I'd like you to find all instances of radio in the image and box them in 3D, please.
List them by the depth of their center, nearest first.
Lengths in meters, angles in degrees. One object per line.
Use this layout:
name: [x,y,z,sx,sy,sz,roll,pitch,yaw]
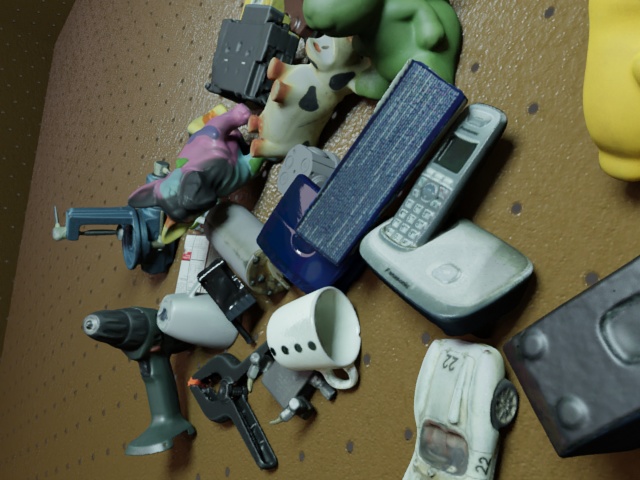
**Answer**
radio: [0.222,0.037,0.285,0.229,0.131,0.073,-47,47,32]

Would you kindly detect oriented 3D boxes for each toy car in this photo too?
toy car: [0.107,0.183,0.440,0.074,0.056,0.201,4,80,52]

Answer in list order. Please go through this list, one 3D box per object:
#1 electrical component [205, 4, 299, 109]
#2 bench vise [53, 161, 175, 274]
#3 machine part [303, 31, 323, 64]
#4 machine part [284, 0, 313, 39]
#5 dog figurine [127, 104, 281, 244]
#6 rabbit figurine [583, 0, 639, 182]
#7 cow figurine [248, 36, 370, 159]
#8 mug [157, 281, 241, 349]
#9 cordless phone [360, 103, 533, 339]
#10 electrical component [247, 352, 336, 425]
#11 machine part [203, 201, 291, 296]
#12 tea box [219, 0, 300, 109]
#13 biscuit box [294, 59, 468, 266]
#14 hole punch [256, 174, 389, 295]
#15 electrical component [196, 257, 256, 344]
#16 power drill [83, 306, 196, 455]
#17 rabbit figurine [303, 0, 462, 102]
electrical component: [-0.095,-0.260,0.759,0.115,0.058,0.134,22,98,38]
bench vise: [-0.345,-0.036,0.963,0.129,0.240,0.223,54,135,43]
machine part: [-0.003,-0.237,0.728,0.039,0.084,0.139,54,132,17]
machine part: [0.016,-0.363,0.755,0.179,0.056,0.179,-23,59,46]
dog figurine: [-0.178,-0.097,0.780,0.219,0.108,0.192,-46,32,-23]
rabbit figurine: [0.248,-0.085,0.307,0.173,0.122,0.162,13,93,52]
cow figurine: [-0.007,-0.181,0.684,0.194,0.127,0.085,-57,38,44]
mug: [-0.176,0.105,0.789,0.081,0.107,0.109,35,108,50]
cordless phone: [0.131,-0.021,0.466,0.147,0.088,0.184,41,106,50]
electrical component: [-0.039,0.165,0.623,0.078,0.045,0.102,-49,54,9]
machine part: [-0.101,0.008,0.753,0.243,0.079,0.079,35,105,51]
tea box: [-0.092,-0.300,0.859,0.098,0.068,0.169,19,94,53]
biscuit box: [0.056,-0.070,0.524,0.063,0.059,0.202,39,108,9]
hole punch: [-0.001,-0.002,0.623,0.142,0.092,0.116,-53,45,19]
electrical component: [-0.119,0.083,0.743,0.048,0.119,0.075,-40,7,-11]
power drill: [-0.256,0.201,0.788,0.086,0.232,0.207,-17,82,14]
rabbit figurine: [0.068,-0.231,0.547,0.121,0.170,0.159,33,104,51]
